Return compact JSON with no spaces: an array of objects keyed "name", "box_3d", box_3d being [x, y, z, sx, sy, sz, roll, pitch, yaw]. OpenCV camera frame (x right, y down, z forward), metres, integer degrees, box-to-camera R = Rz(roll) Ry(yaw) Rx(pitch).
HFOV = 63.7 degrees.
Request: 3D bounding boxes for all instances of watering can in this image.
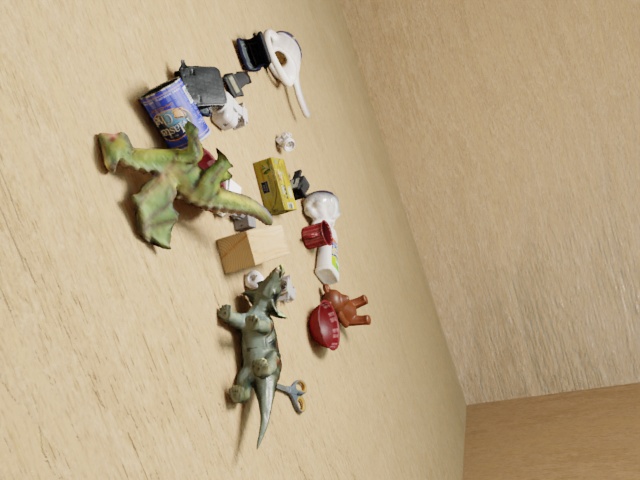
[{"name":"watering can","box_3d":[-0.116,-0.642,1.937,0.103,0.341,0.230,-16,39,21]}]

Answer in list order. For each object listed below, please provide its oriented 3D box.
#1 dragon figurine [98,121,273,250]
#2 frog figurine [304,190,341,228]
[{"name":"dragon figurine","box_3d":[-0.283,-0.090,1.082,0.404,0.246,0.122,49,-22,-29]},{"name":"frog figurine","box_3d":[0.006,-0.093,1.843,0.137,0.162,0.121,13,-22,-30]}]
